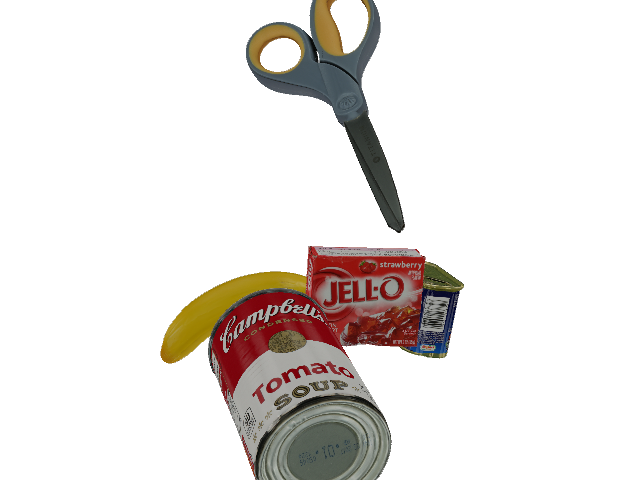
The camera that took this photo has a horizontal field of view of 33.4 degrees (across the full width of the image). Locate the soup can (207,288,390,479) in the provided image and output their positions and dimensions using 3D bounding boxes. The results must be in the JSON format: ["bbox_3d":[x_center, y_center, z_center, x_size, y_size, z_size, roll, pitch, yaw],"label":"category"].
[{"bbox_3d":[-0.013,0.078,0.533,0.068,0.068,0.102,0,27,-19],"label":"soup can"}]

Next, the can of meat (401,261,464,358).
[{"bbox_3d":[0.111,0.075,1.184,0.057,0.084,0.102,5,13,-20],"label":"can of meat"}]

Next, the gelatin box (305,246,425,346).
[{"bbox_3d":[0.033,0.044,0.821,0.089,0.073,0.030,1,14,-10],"label":"gelatin box"}]

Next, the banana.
[{"bbox_3d":[-0.078,0.069,1.017,0.198,0.069,0.037,-16,21,18],"label":"banana"}]

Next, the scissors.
[{"bbox_3d":[-0.001,-0.078,0.629,0.096,0.201,0.016,-13,-37,17],"label":"scissors"}]
